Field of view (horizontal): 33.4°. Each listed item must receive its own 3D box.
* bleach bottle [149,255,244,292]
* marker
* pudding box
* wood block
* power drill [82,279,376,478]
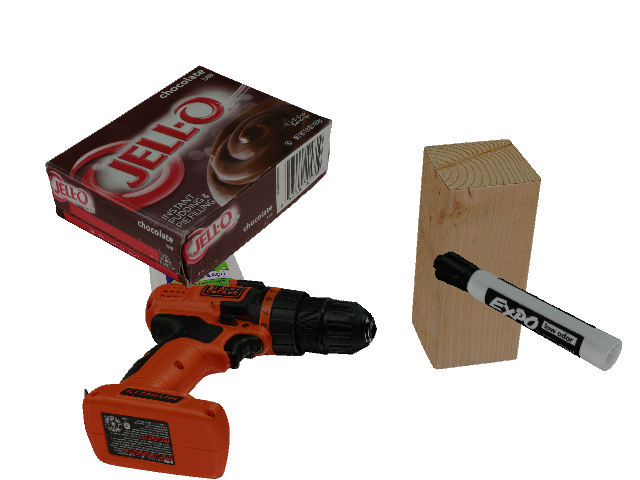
[{"bbox_3d":[-0.141,0.029,1.120,0.102,0.068,0.251,-12,38,-14],"label":"bleach bottle"},{"bbox_3d":[0.113,0.037,0.601,0.121,0.020,0.020,30,19,36],"label":"marker"},{"bbox_3d":[-0.062,-0.036,0.525,0.090,0.039,0.113,26,45,27],"label":"pudding box"},{"bbox_3d":[0.148,0.015,1.050,0.090,0.206,0.090,-6,32,-10],"label":"wood block"},{"bbox_3d":[-0.068,0.091,0.765,0.185,0.057,0.187,2,25,20],"label":"power drill"}]
